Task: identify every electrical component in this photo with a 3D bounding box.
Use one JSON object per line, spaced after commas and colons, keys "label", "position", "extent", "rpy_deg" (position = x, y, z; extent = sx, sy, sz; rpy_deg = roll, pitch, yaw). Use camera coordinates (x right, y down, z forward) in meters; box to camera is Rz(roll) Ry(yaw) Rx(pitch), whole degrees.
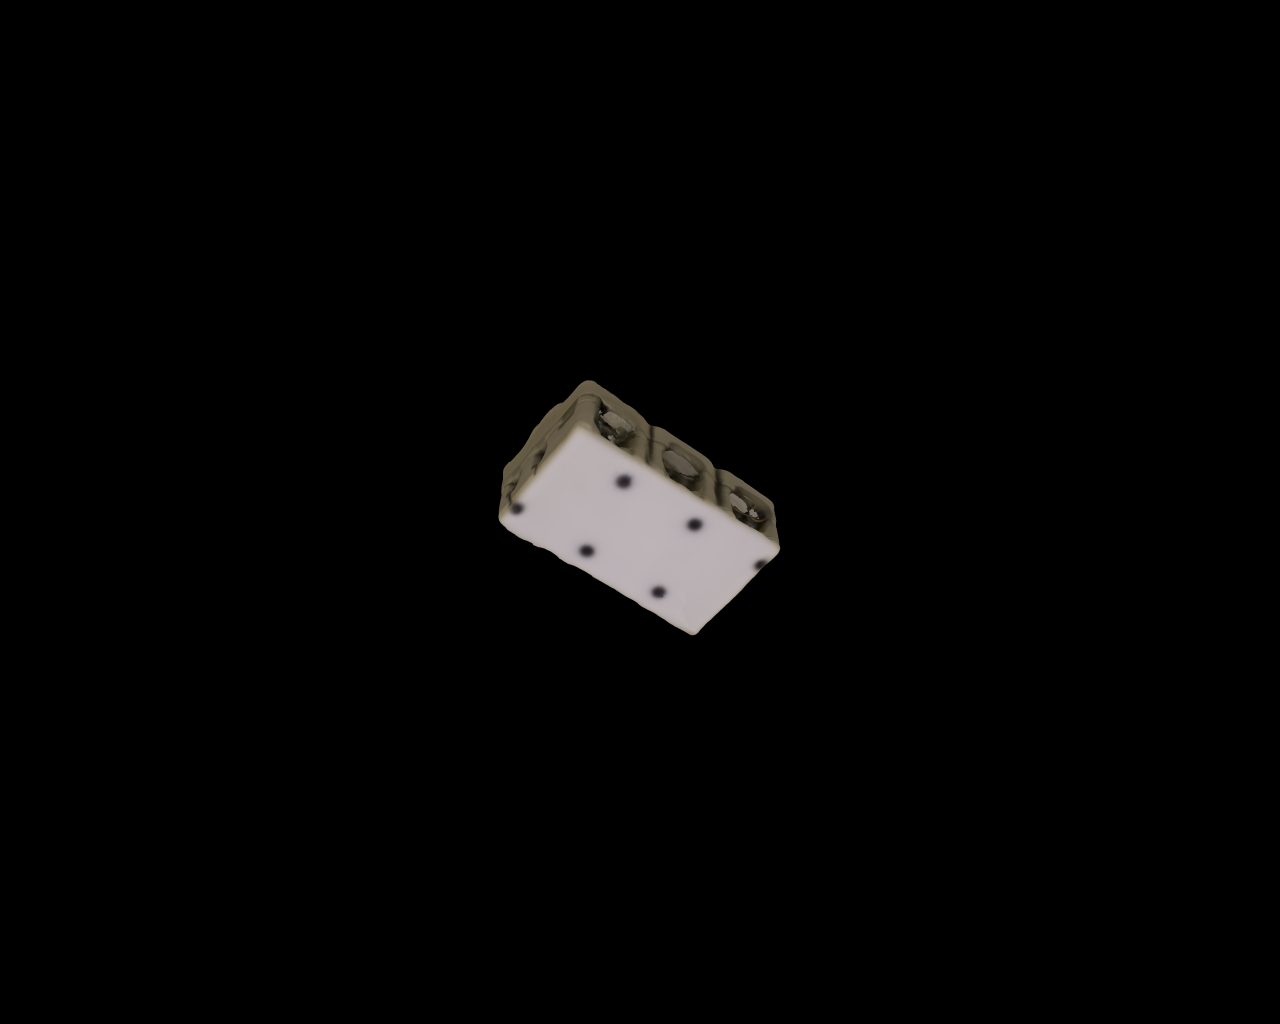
{"label": "electrical component", "position": [0.001, -0.003, 0.650], "extent": [0.150, 0.089, 0.062], "rpy_deg": [33, 29, -21]}
